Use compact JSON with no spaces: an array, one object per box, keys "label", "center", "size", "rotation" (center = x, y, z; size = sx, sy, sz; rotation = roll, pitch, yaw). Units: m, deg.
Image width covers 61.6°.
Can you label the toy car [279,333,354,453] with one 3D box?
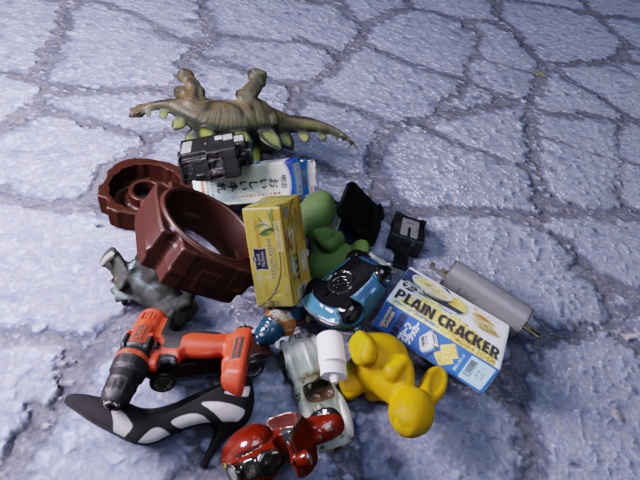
[{"label":"toy car","center":[-0.008,0.235,0.855],"size":[0.073,0.056,0.202],"rotation":[-8,53,-21]}]

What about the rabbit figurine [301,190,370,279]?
[{"label":"rabbit figurine","center":[-0.002,-0.003,1.007],"size":[0.159,0.121,0.170],"rotation":[-17,88,-7]}]

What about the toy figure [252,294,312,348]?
[{"label":"toy figure","center":[-0.060,0.130,0.908],"size":[0.064,0.057,0.154],"rotation":[-5,13,29]}]

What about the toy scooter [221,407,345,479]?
[{"label":"toy scooter","center":[-0.054,0.282,0.719],"size":[0.184,0.135,0.075],"rotation":[-21,90,2]}]

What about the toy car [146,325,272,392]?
[{"label":"toy car","center":[-0.179,0.188,0.852],"size":[0.202,0.053,0.089],"rotation":[-4,33,-19]}]

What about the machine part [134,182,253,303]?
[{"label":"machine part","center":[-0.206,0.000,0.920],"size":[0.201,0.087,0.202],"rotation":[23,25,-35]}]

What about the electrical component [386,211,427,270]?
[{"label":"electrical component","center":[0.176,0.002,1.119],"size":[0.075,0.047,0.119],"rotation":[20,46,4]}]

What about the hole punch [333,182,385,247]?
[{"label":"hole punch","center":[0.062,-0.038,1.109],"size":[0.115,0.092,0.142],"rotation":[41,42,-18]}]

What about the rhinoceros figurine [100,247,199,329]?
[{"label":"rhinoceros figurine","center":[-0.292,0.079,0.911],"size":[0.190,0.073,0.112],"rotation":[40,62,17]}]

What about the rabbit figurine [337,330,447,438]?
[{"label":"rabbit figurine","center":[0.122,0.240,0.848],"size":[0.162,0.121,0.173],"rotation":[15,22,-32]}]

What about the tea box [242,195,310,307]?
[{"label":"tea box","center":[-0.069,0.016,0.893],"size":[0.068,0.169,0.098],"rotation":[-3,14,18]}]

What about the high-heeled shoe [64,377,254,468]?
[{"label":"high-heeled shoe","center":[-0.219,0.225,0.773],"size":[0.248,0.086,0.145],"rotation":[29,66,-13]}]

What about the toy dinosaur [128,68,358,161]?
[{"label":"toy dinosaur","center":[-0.155,-0.249,1.123],"size":[0.472,0.105,0.198],"rotation":[-3,70,-11]}]

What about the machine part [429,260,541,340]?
[{"label":"machine part","center":[0.316,0.115,1.037],"size":[0.243,0.079,0.079],"rotation":[35,50,14]}]

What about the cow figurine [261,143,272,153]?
[{"label":"cow figurine","center":[-0.190,-0.256,1.224],"size":[0.195,0.085,0.127],"rotation":[24,41,5]}]

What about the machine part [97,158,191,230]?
[{"label":"machine part","center":[-0.339,-0.087,1.048],"size":[0.179,0.056,0.179],"rotation":[7,47,-8]}]

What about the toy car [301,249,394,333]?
[{"label":"toy car","center":[0.054,0.097,0.914],"size":[0.162,0.102,0.109],"rotation":[-41,47,-23]}]

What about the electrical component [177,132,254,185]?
[{"label":"electrical component","center":[-0.190,-0.153,0.988],"size":[0.134,0.058,0.115],"rotation":[-10,29,-4]}]
